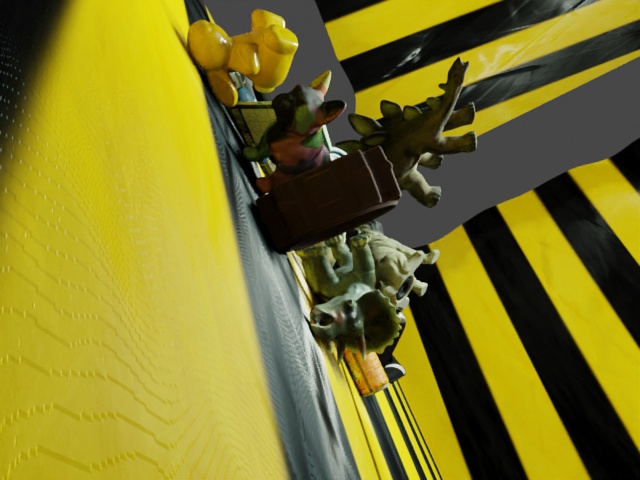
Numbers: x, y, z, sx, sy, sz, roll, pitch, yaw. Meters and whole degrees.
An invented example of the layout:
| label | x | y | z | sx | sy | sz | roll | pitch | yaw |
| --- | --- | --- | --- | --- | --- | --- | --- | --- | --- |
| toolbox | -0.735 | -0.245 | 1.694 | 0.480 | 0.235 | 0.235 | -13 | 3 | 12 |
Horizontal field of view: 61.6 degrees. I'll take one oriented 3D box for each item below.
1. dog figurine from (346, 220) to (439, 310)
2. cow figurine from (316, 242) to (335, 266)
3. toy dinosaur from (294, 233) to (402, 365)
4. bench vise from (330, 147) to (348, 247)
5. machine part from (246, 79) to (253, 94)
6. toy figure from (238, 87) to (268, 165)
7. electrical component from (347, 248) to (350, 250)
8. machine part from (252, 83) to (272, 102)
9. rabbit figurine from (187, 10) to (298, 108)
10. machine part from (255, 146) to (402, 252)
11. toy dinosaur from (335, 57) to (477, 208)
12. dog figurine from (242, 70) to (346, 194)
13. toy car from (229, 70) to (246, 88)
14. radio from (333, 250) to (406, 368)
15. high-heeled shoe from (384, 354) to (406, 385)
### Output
| label | x | y | z | sx | sy | sz | roll | pitch | yaw |
| --- | --- | --- | --- | --- | --- | --- | --- | --- | --- |
| dog figurine | 0.102 | 0.036 | 1.015 | 0.191 | 0.121 | 0.172 | 29 | 17 | 28 |
| cow figurine | -0.002 | -0.004 | 1.204 | 0.127 | 0.085 | 0.194 | 58 | -4 | 39 |
| toy dinosaur | 0.040 | 0.090 | 0.931 | 0.405 | 0.131 | 0.192 | -142 | -142 | -87 |
| bench vise | 0.068 | -0.120 | 1.168 | 0.223 | 0.241 | 0.129 | 49 | 52 | -18 |
| machine part | -0.161 | -0.328 | 1.284 | 0.079 | 0.079 | 0.243 | 62 | 4 | -38 |
| toy figure | -0.135 | -0.225 | 1.068 | 0.154 | 0.058 | 0.064 | 65 | 31 | -22 |
| electrical component | 0.047 | 0.041 | 1.285 | 0.063 | 0.021 | 0.094 | 63 | -30 | 32 |
| machine part | -0.115 | -0.294 | 1.146 | 0.139 | 0.039 | 0.084 | 64 | -11 | 7 |
| rabbit figurine | -0.147 | -0.318 | 0.916 | 0.162 | 0.173 | 0.122 | -54 | -132 | 41 |
| machine part | 0.017 | -0.054 | 0.810 | 0.201 | 0.201 | 0.087 | 27 | 40 | -86 |
| toy dinosaur | 0.124 | -0.135 | 0.941 | 0.471 | 0.199 | 0.105 | 116 | -17 | -55 |
| dog figurine | -0.019 | -0.168 | 0.887 | 0.191 | 0.219 | 0.108 | 8 | 52 | -39 |
| toy car | -0.172 | -0.309 | 1.156 | 0.073 | 0.056 | 0.202 | 76 | -9 | -74 |
| radio | 0.084 | 0.129 | 1.074 | 0.230 | 0.073 | 0.131 | -114 | -142 | -49 |
| high-heeled shoe | 0.107 | 0.237 | 1.136 | 0.145 | 0.086 | 0.248 | 60 | -2 | 11 |
